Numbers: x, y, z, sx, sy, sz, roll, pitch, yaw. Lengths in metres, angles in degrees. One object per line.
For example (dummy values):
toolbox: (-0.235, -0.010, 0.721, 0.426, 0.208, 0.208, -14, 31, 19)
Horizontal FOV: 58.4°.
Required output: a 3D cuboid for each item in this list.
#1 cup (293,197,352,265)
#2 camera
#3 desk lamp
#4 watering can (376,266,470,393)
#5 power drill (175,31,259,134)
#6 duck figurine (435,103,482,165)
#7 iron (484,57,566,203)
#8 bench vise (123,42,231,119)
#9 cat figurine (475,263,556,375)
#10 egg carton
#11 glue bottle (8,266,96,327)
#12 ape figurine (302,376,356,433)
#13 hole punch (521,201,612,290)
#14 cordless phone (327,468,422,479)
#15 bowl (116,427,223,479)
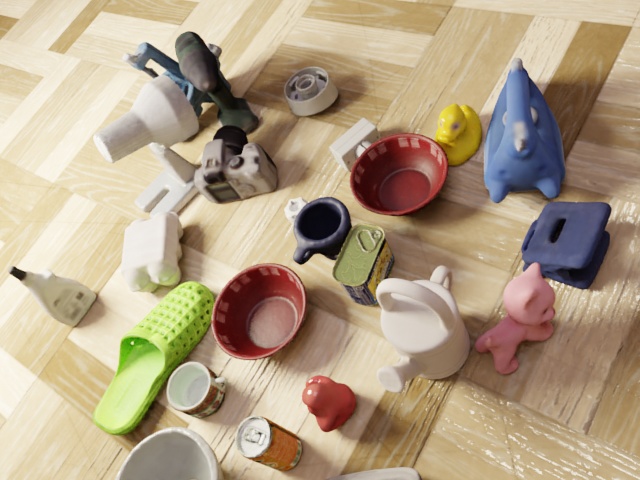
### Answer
cup: (0.008, 0.003, 0.903, 0.091, 0.095, 0.118, 25, 73, 32)
camera: (-0.160, -0.154, 1.064, 0.143, 0.101, 0.137, -10, 58, 17)
desk lamp: (-0.300, -0.167, 1.059, 0.117, 0.214, 0.203, 34, 77, 34)
watering can: (0.128, 0.109, 0.728, 0.100, 0.195, 0.173, -5, 59, 20)
power drill: (-0.201, -0.295, 1.098, 0.075, 0.209, 0.229, -33, 54, 1)
duck figurine: (0.221, -0.186, 0.935, 0.077, 0.086, 0.105, 17, 69, 30)
iron: (0.302, -0.189, 0.868, 0.118, 0.142, 0.258, -5, 59, 20)
bench vise: (-0.293, -0.333, 1.152, 0.121, 0.220, 0.207, 9, 65, 27)
cat figurine: (0.253, 0.097, 0.732, 0.128, 0.118, 0.067, -44, 54, -6)
egg carton: (-0.300, 0.021, 1.036, 0.107, 0.070, 0.150, -17, 56, 13)
glue bottle: (-0.475, 0.088, 1.004, 0.037, 0.174, 0.078, 23, 71, 32)
ape figurine: (0.004, 0.218, 0.778, 0.076, 0.092, 0.078, -9, 58, 18)
hole punch: (0.330, 0.000, 0.774, 0.100, 0.091, 0.109, 20, 70, 31)
cordless phone: (0.039, 0.301, 0.656, 0.147, 0.185, 0.094, -16, 56, 13)
bowl: (-0.198, 0.352, 0.791, 0.167, 0.075, 0.167, -10, 58, 17)
